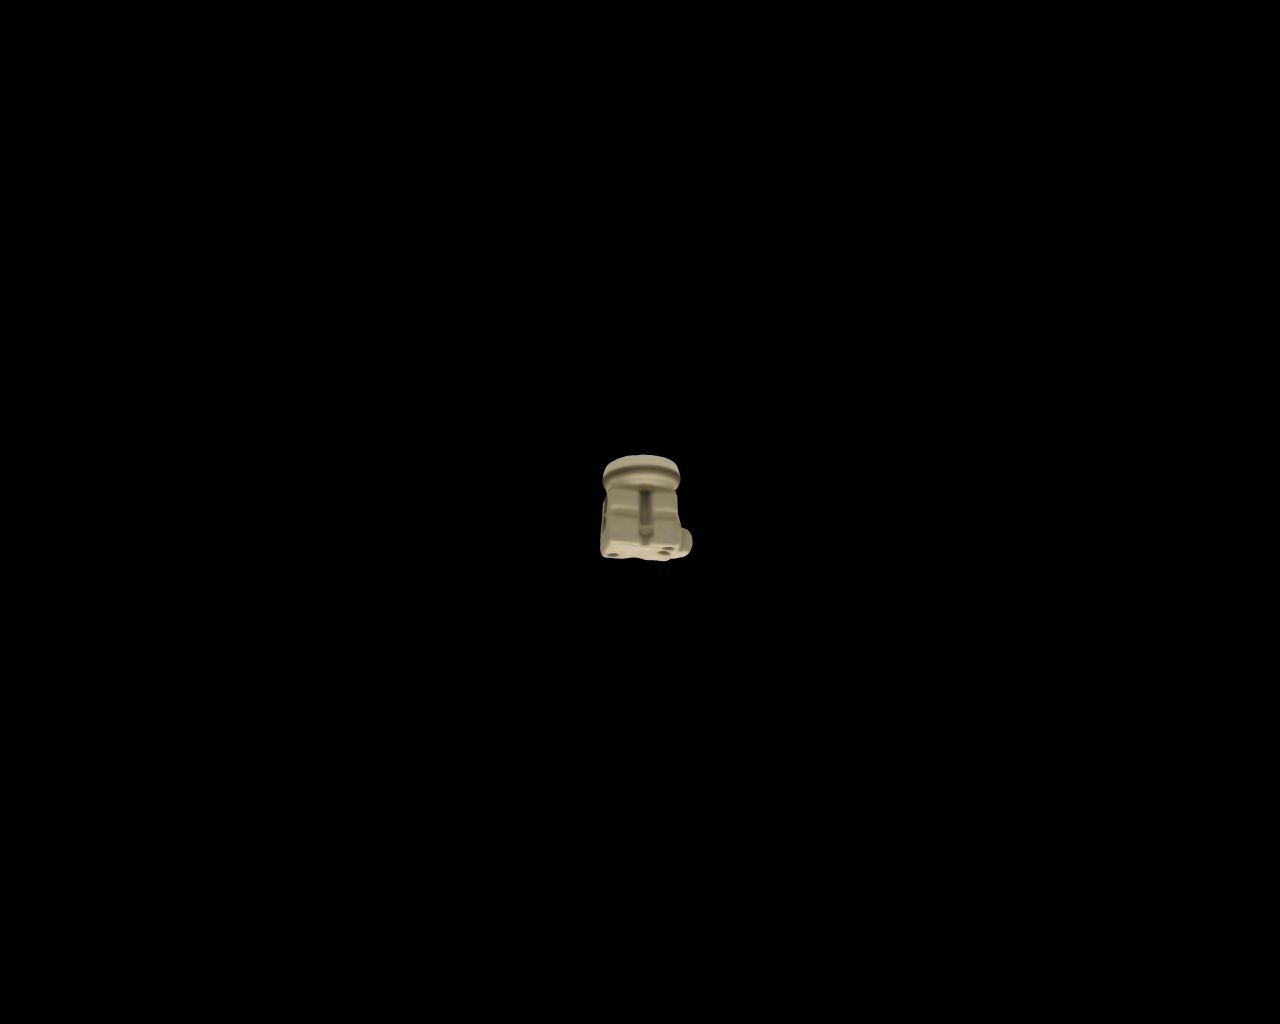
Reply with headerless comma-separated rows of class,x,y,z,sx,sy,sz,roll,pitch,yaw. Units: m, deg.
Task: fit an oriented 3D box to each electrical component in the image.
electrical component,0.001,-0.003,0.650,0.066,0.055,0.048,4,-19,-12
